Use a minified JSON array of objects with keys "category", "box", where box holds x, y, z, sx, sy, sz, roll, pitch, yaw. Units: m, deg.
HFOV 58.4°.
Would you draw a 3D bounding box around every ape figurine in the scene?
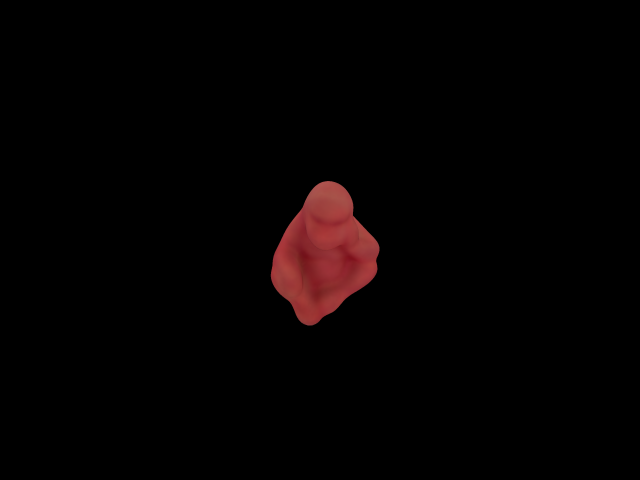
[{"category":"ape figurine","box":[0.004,0.001,0.400,0.078,0.092,0.076,-2,40,-2]}]
